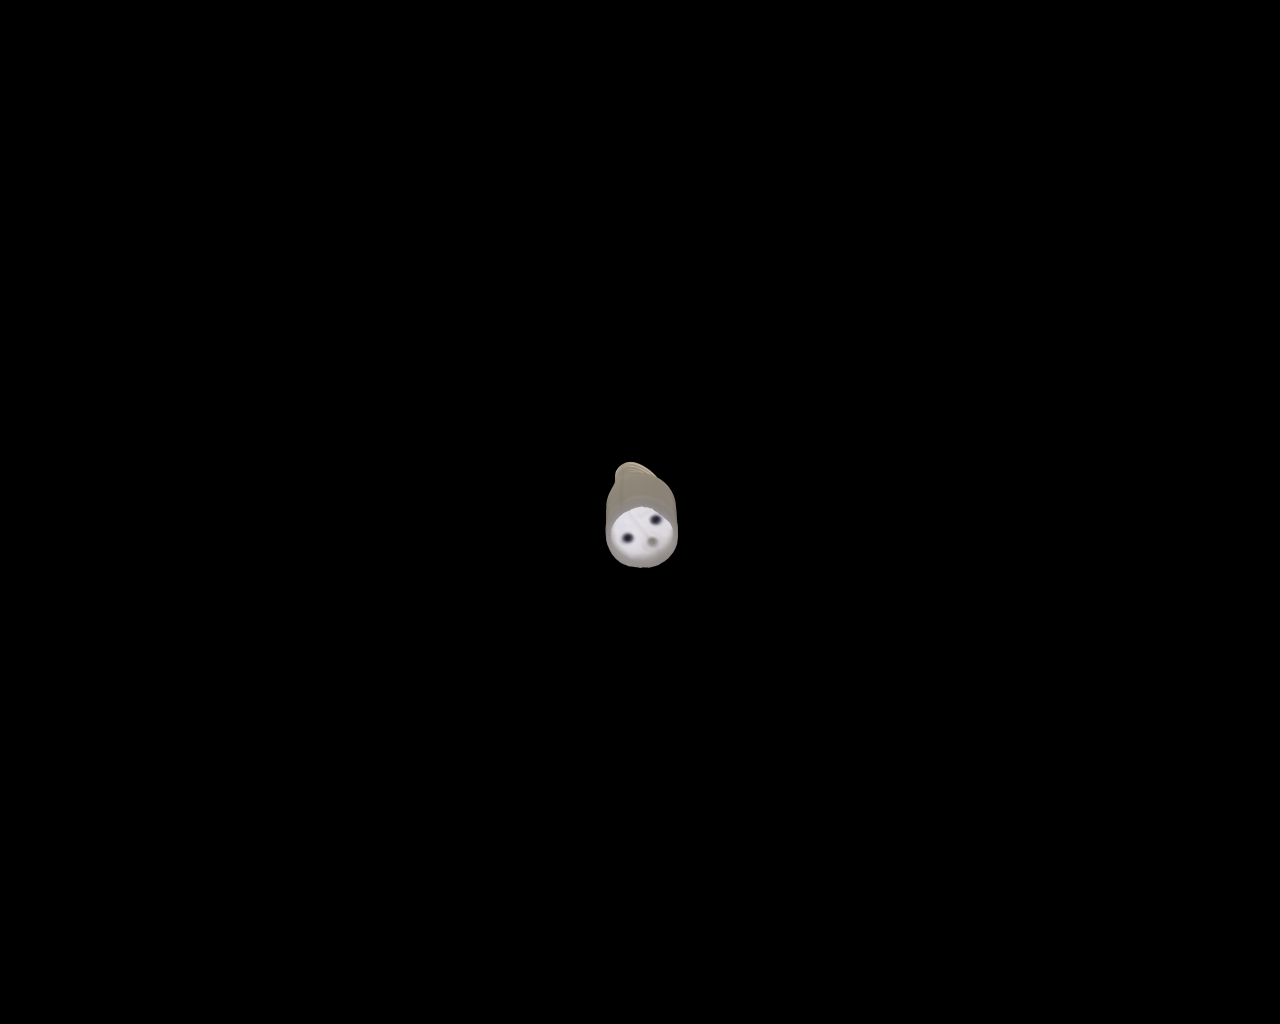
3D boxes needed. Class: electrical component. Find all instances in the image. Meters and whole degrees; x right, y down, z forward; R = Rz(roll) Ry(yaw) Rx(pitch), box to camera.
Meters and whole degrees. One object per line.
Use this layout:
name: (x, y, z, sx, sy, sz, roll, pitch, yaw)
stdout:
electrical component: (0.001, -0.003, 0.650, 0.043, 0.043, 0.081, 0, 27, 0)
